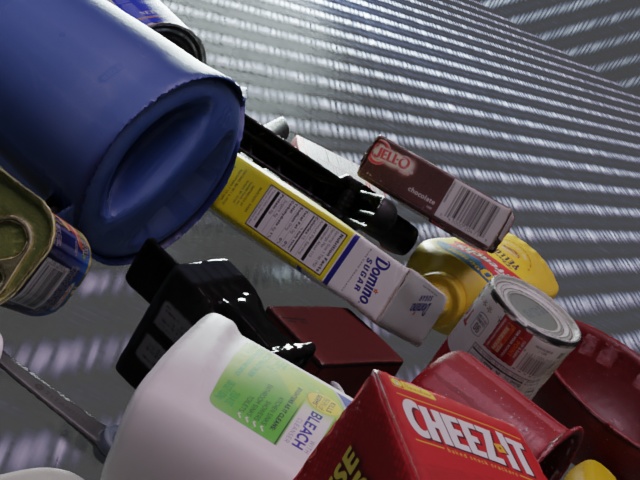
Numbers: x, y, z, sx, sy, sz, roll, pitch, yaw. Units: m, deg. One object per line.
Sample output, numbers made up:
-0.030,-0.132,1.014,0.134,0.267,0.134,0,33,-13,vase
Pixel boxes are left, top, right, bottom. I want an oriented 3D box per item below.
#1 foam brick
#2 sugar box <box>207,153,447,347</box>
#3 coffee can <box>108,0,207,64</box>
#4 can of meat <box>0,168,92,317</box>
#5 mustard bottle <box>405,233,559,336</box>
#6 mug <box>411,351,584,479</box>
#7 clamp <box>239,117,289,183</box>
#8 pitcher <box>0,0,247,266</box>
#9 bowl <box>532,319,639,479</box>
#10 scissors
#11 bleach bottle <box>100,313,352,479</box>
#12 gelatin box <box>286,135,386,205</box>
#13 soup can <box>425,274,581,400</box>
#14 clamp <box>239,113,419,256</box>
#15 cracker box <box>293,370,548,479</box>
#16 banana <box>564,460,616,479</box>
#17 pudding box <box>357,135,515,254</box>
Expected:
-0.003,0.073,0.609,0.078,0.051,0.053,6,31,-50,foam brick
-0.004,0.001,0.704,0.176,0.048,0.093,31,-1,26,sugar box
-0.166,-0.155,0.805,0.102,0.103,0.140,2,36,-51,coffee can
-0.166,-0.008,0.519,0.102,0.057,0.084,36,-7,8,can of meat
0.119,0.036,0.841,0.096,0.058,0.191,41,24,18,mustard bottle
0.087,0.120,0.599,0.082,0.093,0.117,38,-7,26,mug
-0.076,-0.083,0.858,0.120,0.039,0.171,23,24,-16,clamp
-0.179,-0.098,0.658,0.243,0.145,0.149,37,10,22,pitcher
0.208,0.127,0.769,0.162,0.055,0.162,27,22,-12,bowl
-0.078,0.099,0.503,0.202,0.016,0.096,42,22,22,scissors
0.040,0.122,0.448,0.251,0.068,0.102,26,21,6,bleach bottle
0.013,-0.048,0.915,0.089,0.030,0.073,26,21,-17,gelatin box
0.108,0.081,0.672,0.068,0.102,0.068,27,23,-13,soup can
0.027,-0.025,0.795,0.165,0.036,0.209,34,2,36,clamp
0.024,0.169,0.293,0.072,0.164,0.214,24,24,-26,cracker box
0.175,0.185,0.629,0.069,0.037,0.197,29,22,-7,banana
0.088,-0.033,0.796,0.113,0.039,0.090,33,5,11,pudding box
